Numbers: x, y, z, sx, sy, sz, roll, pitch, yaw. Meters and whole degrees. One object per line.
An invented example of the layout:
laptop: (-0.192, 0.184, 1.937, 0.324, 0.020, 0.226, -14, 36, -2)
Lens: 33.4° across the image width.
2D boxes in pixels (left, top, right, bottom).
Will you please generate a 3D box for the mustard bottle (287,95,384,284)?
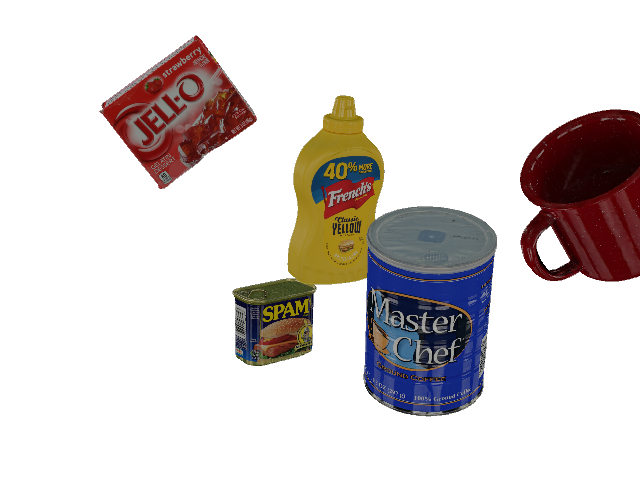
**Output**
mustard bottle: (0.019, -0.053, 1.097, 0.096, 0.192, 0.058, -5, 20, -25)

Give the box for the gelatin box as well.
gelatin box: (-0.103, -0.093, 0.774, 0.089, 0.073, 0.030, -35, 19, 4)

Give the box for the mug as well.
mug: (0.184, -0.019, 0.712, 0.117, 0.081, 0.093, -42, 33, -9)

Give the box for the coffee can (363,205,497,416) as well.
coffee can: (0.087, 0.057, 0.873, 0.103, 0.140, 0.103, 0, 28, 0)

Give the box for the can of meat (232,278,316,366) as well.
can of meat: (-0.056, 0.098, 1.292, 0.101, 0.084, 0.058, -10, 19, -36)
